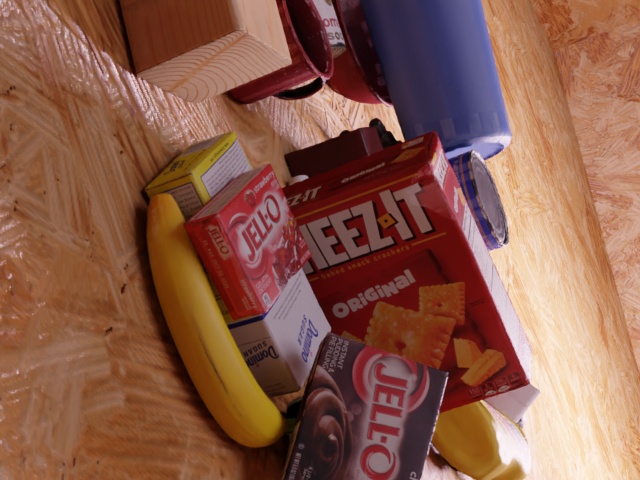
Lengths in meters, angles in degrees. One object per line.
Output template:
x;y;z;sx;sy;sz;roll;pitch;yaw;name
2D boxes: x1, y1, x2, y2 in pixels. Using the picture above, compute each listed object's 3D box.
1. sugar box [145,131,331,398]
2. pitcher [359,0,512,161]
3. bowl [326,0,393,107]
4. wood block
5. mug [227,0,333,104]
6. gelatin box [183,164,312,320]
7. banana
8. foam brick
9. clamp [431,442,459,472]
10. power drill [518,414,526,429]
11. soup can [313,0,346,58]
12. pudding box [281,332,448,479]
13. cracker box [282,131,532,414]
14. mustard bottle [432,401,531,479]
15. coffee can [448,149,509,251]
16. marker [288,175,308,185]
-0.055;0.018;0.769;0.176;0.048;0.093;67;24;-18;sugar box
0.120;-0.198;1.145;0.149;0.145;0.243;5;69;-57;pitcher
0.031;-0.214;1.184;0.162;0.055;0.162;52;27;-41;bowl
-0.101;-0.221;0.801;0.090;0.091;0.206;17;57;-66;wood block
-0.039;-0.160;0.917;0.117;0.082;0.093;45;32;-50;mug
-0.045;0.000;0.708;0.073;0.030;0.089;65;29;-16;gelatin box
-0.071;0.066;0.701;0.069;0.037;0.198;-85;150;-70;banana
0.018;-0.068;0.988;0.053;0.078;0.051;72;19;-2;foam brick
0.162;0.222;1.147;0.171;0.039;0.120;12;51;-60;clamp
0.158;0.104;1.169;0.184;0.057;0.187;45;25;-18;power drill
-0.021;-0.225;1.045;0.068;0.069;0.102;-10;82;-70;soup can
0.029;0.130;0.726;0.039;0.090;0.113;119;-11;-71;pudding box
0.058;0.043;0.864;0.213;0.164;0.072;63;20;-20;cracker box
0.162;0.196;1.042;0.096;0.058;0.191;54;9;28;mustard bottle
0.108;-0.021;1.083;0.102;0.140;0.103;52;27;-41;coffee can
-0.006;0.001;0.946;0.020;0.020;0.121;22;52;-64;marker
